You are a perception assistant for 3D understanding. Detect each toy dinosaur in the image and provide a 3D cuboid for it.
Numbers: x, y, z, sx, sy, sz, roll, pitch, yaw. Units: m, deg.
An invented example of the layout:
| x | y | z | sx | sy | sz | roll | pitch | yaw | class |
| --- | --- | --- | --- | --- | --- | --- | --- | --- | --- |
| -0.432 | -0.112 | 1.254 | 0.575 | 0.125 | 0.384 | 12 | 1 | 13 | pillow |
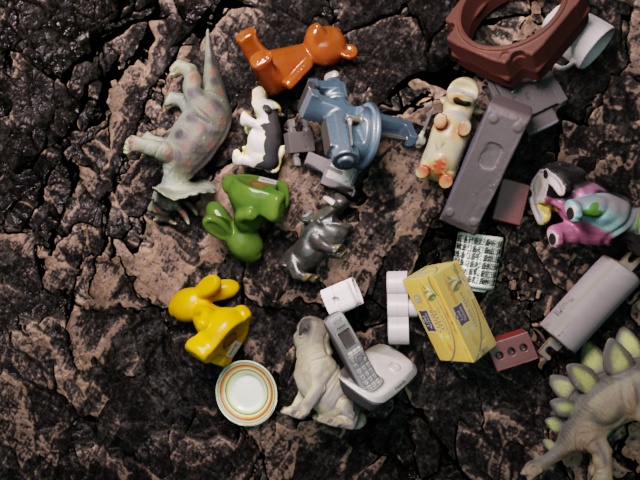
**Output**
| x | y | z | sx | sy | sz | roll | pitch | yaw | class |
| --- | --- | --- | --- | --- | --- | --- | --- | --- | --- |
| -0.251 | -0.220 | 1.083 | 0.192 | 0.131 | 0.404 | 29 | 86 | -7 | toy dinosaur |
| 0.532 | 0.259 | 0.918 | 0.471 | 0.105 | 0.198 | -35 | 79 | 4 | toy dinosaur |

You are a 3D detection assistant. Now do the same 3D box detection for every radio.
| x | y | z | sx | sy | sz | roll | pitch | yaw | class |
| --- | --- | --- | --- | --- | --- | --- | --- | --- | --- |
| 0.286 | -0.129 | 0.930 | 0.073 | 0.131 | 0.229 | 23 | 112 | 12 | radio |

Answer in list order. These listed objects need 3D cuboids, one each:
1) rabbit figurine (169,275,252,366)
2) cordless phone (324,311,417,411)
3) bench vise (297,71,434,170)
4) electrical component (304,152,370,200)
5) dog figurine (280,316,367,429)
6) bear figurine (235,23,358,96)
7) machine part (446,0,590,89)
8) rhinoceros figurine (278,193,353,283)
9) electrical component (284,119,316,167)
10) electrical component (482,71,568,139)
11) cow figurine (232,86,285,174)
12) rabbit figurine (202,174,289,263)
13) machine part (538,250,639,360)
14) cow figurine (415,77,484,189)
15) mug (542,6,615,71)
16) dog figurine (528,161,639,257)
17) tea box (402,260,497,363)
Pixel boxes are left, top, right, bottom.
| x | y | z | sx | sy | sz | roll | pitch | yaw | class |
| --- | --- | --- | --- | --- | --- | --- | --- | --- | --- |
| -0.229 | 0.145 | 1.068 | 0.173 | 0.121 | 0.162 | 28 | 92 | 29 | rabbit figurine |
| 0.082 | 0.204 | 0.984 | 0.089 | 0.146 | 0.184 | -30 | 86 | 46 | cordless phone |
| 0.083 | -0.217 | 1.001 | 0.240 | 0.128 | 0.224 | 5 | 45 | -20 | bench vise |
| 0.029 | -0.133 | 1.053 | 0.119 | 0.047 | 0.074 | 20 | 92 | 11 | electrical component |
| 0.021 | 0.253 | 1.028 | 0.172 | 0.121 | 0.190 | 22 | 71 | -23 | dog figurine |
| -0.039 | -0.362 | 1.021 | 0.196 | 0.131 | 0.120 | -28 | 58 | 4 | bear figurine |
| 0.340 | -0.385 | 0.939 | 0.201 | 0.087 | 0.202 | -50 | 55 | 3 | machine part |
| -0.002 | -0.003 | 1.049 | 0.112 | 0.073 | 0.190 | 41 | 98 | 20 | rhinoceros figurine |
| -0.038 | -0.193 | 1.066 | 0.063 | 0.021 | 0.094 | -9 | 92 | -32 | electrical component |
| 0.378 | -0.257 | 0.984 | 0.115 | 0.058 | 0.134 | -28 | 83 | 11 | electrical component |
| -0.109 | -0.220 | 1.072 | 0.098 | 0.068 | 0.167 | 13 | 91 | 11 | cow figurine |
| -0.147 | -0.034 | 1.046 | 0.159 | 0.121 | 0.170 | 11 | 112 | -9 | rabbit figurine |
| 0.472 | 0.112 | 0.945 | 0.079 | 0.079 | 0.243 | 42 | 97 | 9 | machine part |
| 0.243 | -0.200 | 0.988 | 0.086 | 0.127 | 0.194 | 19 | 106 | 12 | cow figurine |
| 0.447 | -0.361 | 0.966 | 0.109 | 0.080 | 0.107 | -46 | 67 | 12 | mug |
| 0.497 | -0.053 | 0.930 | 0.219 | 0.108 | 0.192 | 1 | 48 | -9 | dog figurine |
| 0.230 | 0.128 | 0.962 | 0.068 | 0.098 | 0.169 | -28 | 92 | -27 | tea box |
